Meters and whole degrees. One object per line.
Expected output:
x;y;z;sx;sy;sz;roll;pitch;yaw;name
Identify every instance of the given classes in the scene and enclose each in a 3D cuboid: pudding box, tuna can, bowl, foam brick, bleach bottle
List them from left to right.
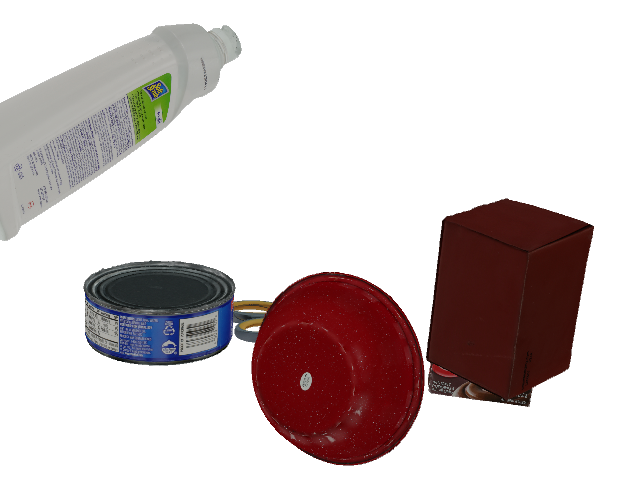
-0.172;-0.103;0.868;0.250;0.068;0.103;-33;-27;-24;bleach bottle
-0.092;0.041;0.612;0.086;0.034;0.086;3;17;-1;tuna can
0.000;0.108;0.864;0.162;0.162;0.055;0;3;31;bowl
0.178;0.127;1.161;0.113;0.090;0.039;6;23;4;pudding box
0.089;0.026;0.508;0.052;0.078;0.051;-16;30;-41;foam brick

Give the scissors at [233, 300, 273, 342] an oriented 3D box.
-0.011;0.091;1.186;0.202;0.016;0.096;4;21;1;scissors
